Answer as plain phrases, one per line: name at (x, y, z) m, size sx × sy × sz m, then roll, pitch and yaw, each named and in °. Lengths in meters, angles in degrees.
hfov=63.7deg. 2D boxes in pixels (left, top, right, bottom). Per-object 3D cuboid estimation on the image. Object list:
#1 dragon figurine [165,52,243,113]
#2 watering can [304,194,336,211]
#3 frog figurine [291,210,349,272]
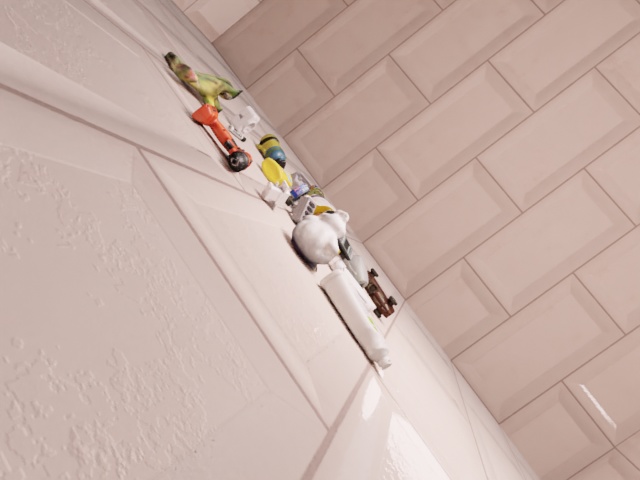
dragon figurine at (-0.372, -0.508, 1.614) m, size 0.241 × 0.121 × 0.416 m, roll 42°, pitch 9°, yaw -18°
watering can at (0.006, -0.096, 1.907) m, size 0.104 × 0.341 × 0.229 m, roll -35°, pitch 40°, yaw 3°
frog figurine at (0.010, -0.014, 1.327) m, size 0.159 × 0.140 × 0.121 m, roll -39°, pitch -36°, yaw 7°
